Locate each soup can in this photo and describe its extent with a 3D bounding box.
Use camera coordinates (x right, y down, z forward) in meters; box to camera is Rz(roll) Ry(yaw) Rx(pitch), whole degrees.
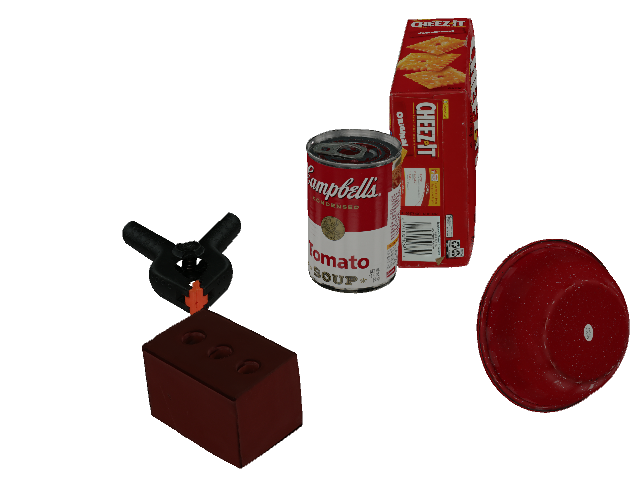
[{"bbox_3d":[0.023,-0.022,0.772,0.068,0.102,0.068,0,27,0],"label":"soup can"}]

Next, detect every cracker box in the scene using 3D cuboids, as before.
[{"bbox_3d":[0.108,-0.096,0.975,0.072,0.164,0.213,0,27,10],"label":"cracker box"}]

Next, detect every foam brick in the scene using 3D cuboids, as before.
[{"bbox_3d":[-0.056,0.083,0.612,0.078,0.051,0.052,22,37,34],"label":"foam brick"}]

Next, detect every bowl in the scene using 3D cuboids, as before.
[{"bbox_3d":[0.223,0.080,0.962,0.161,0.162,0.055,0,2,-24],"label":"bowl"}]

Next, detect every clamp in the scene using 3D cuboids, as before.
[{"bbox_3d":[-0.120,0.017,1.042,0.120,0.039,0.172,-15,33,-15],"label":"clamp"}]
